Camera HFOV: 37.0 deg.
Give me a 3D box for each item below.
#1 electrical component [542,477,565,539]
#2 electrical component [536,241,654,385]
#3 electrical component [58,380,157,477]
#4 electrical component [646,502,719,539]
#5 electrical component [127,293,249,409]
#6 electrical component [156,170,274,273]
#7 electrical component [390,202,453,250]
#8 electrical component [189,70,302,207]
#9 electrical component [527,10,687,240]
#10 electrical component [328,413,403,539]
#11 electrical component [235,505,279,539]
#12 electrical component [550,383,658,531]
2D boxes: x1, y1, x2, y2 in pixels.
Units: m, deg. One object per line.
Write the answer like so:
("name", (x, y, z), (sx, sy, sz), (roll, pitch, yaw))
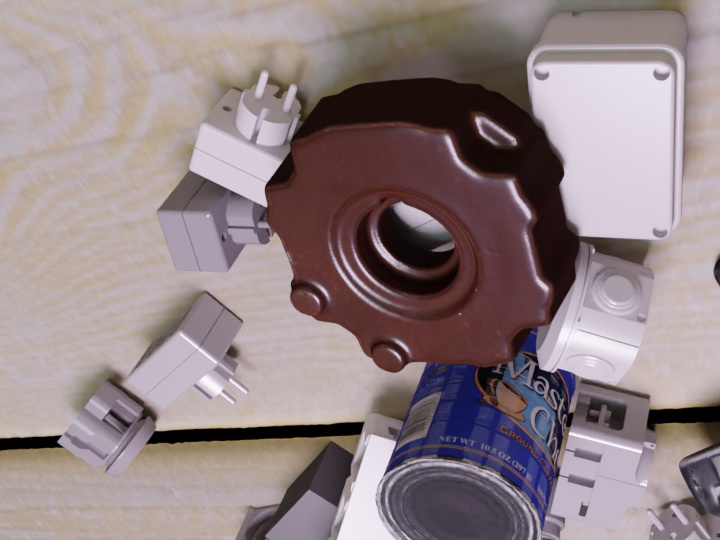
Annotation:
("electrical component", (0.128, 0.184, 0.778), (0.040, 0.078, 0.040), (6, 149, 4))
("electrical component", (0.139, 0.027, 0.644), (0.051, 0.080, 0.080), (16, 131, 3))
("electrical component", (-0.206, 0.133, 0.885), (0.057, 0.058, 0.078), (38, 131, -6))
("electrical component", (0.231, 0.192, 0.760), (0.066, 0.047, 0.076), (-25, 114, 35))
("electrical component", (-0.117, 0.073, 0.807), (0.076, 0.047, 0.083), (41, 130, -12))
("electrical component", (-0.078, -0.035, 0.692), (0.077, 0.065, 0.047), (3, 127, 20))
("electrical component", (0.068, -0.034, 0.642), (0.083, 0.047, 0.075), (-24, 116, 40))
("electrical component", (-0.058, -0.087, 0.655), (0.066, 0.047, 0.076), (26, 132, 1))
("electrical component", (0.134, -0.076, 0.578), (0.078, 0.057, 0.113), (4, 128, 20))
("electrical component", (0.027, 0.190, 0.783), (0.089, 0.061, 0.150), (17, 99, -3))
("electrical component", (-0.067, 0.236, 0.921), (0.081, 0.042, 0.063), (-18, 122, 33))
("electrical component", (0.168, 0.129, 0.733), (0.056, 0.050, 0.089), (13, 131, 13))
